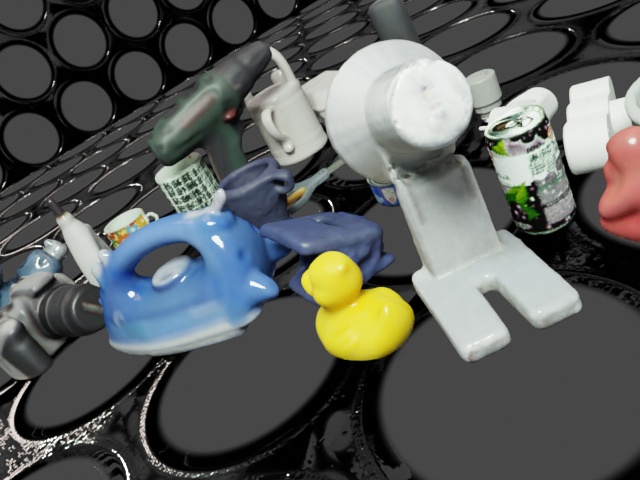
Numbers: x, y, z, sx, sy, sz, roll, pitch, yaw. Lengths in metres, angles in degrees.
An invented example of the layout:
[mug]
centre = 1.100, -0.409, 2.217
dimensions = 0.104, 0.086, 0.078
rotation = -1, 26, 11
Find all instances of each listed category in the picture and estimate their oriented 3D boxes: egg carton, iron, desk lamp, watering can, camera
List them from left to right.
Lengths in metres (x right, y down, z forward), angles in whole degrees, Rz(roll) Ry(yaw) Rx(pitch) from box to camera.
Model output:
[camera]
centre = -0.355, 0.099, 0.756
dimensions = 0.136, 0.101, 0.143
rotation = -9, 33, 34
[iron]
centre = -0.168, 0.040, 0.633
dimensions = 0.257, 0.142, 0.118
rotation = -19, 28, 18
[watering can]
centre = -0.074, -0.235, 0.968
dimensions = 0.101, 0.194, 0.172
rotation = -29, 26, 0
[egg carton]
centre = 0.016, -0.271, 1.085
dimensions = 0.107, 0.069, 0.150
rotation = -36, 27, -15
[desk lamp]
centre = 0.093, -0.051, 0.458
dimensions = 0.118, 0.214, 0.203
rotation = -28, 26, 2

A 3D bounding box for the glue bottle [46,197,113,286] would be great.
[glue bottle]
centre = -0.321, 0.012, 0.796
dimensions = 0.037, 0.173, 0.078
rotation = -29, 27, -1

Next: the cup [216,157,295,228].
[cup]
centre = -0.065, -0.048, 0.741
dimensions = 0.117, 0.095, 0.092
rotation = -5, 35, 39

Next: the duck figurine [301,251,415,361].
[duck figurine]
centre = 0.025, 0.049, 0.490
dimensions = 0.104, 0.086, 0.078
rotation = 7, 43, 50

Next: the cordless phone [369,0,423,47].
[cordless phone]
centre = 0.094, -0.255, 0.851
dimensions = 0.147, 0.185, 0.094
rotation = -18, 28, 20

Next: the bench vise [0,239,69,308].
[bench vise]
centre = -0.486, 0.051, 0.834
dimensions = 0.121, 0.220, 0.208
rotation = 1, 39, 45

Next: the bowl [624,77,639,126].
[bowl]
centre = 0.344, -0.104, 0.464
dimensions = 0.167, 0.075, 0.167
rotation = -23, 27, 13

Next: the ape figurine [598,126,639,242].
[ape figurine]
centre = 0.246, -0.046, 0.438
dimensions = 0.078, 0.092, 0.076
rotation = -29, 26, -1

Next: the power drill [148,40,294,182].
[power drill]
centre = -0.128, -0.154, 0.862
dimensions = 0.230, 0.209, 0.075
rotation = -36, 27, -14

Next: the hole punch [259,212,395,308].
[hole punch]
centre = 0.005, 0.002, 0.588
dimensions = 0.101, 0.091, 0.108
rotation = -39, 28, -19
